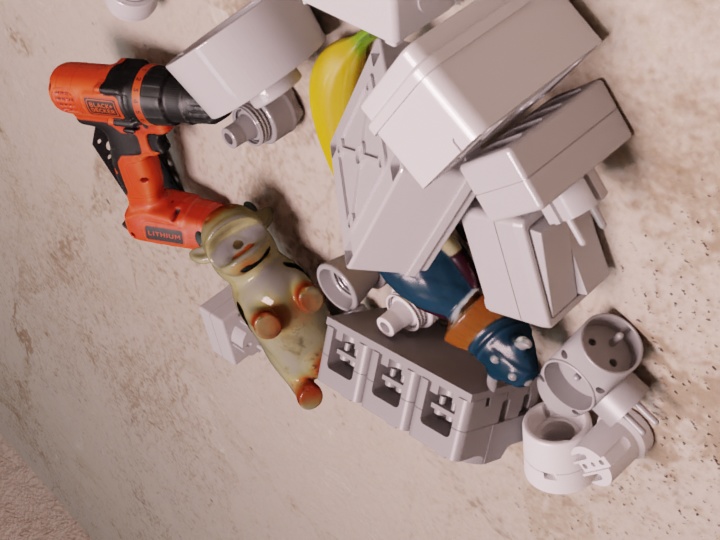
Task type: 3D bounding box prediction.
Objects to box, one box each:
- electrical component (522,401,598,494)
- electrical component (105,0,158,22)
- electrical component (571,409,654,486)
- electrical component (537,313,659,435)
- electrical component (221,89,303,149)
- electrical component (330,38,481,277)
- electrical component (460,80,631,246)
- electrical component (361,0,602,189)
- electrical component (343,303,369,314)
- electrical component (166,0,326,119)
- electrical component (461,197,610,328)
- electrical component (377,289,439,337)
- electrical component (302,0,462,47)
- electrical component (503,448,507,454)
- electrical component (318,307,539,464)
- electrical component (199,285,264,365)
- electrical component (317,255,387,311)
[{"bbox_3d":[0.147,0.128,0.791,0.055,0.055,0.047,23,137,42],"label":"electrical component"},{"bbox_3d":[-0.184,-0.235,0.874,0.045,0.045,0.055,48,152,8],"label":"electrical component"},{"bbox_3d":[0.175,0.123,0.750,0.040,0.046,0.040,37,148,28],"label":"electrical component"},{"bbox_3d":[0.165,0.077,0.715,0.079,0.044,0.077,46,151,12],"label":"electrical component"},{"bbox_3d":[-0.079,-0.116,0.834,0.043,0.062,0.043,36,148,28],"label":"electrical component"},{"bbox_3d":[0.026,-0.069,0.675,0.108,0.056,0.108,119,149,-51],"label":"electrical component"},{"bbox_3d":[0.114,-0.050,0.604,0.075,0.083,0.047,58,151,-10],"label":"electrical component"},{"bbox_3d":[0.064,-0.105,0.582,0.057,0.113,0.078,51,152,2],"label":"electrical component"},{"bbox_3d":[0.008,0.058,0.928,0.040,0.040,0.078,-9,115,58],"label":"electrical component"},{"bbox_3d":[-0.074,-0.148,0.749,0.060,0.108,0.108,55,152,-17],"label":"electrical component"},{"bbox_3d":[0.113,-0.010,0.674,0.061,0.062,0.096,17,136,47],"label":"electrical component"},{"bbox_3d":[0.040,0.027,0.822,0.048,0.062,0.048,36,147,27],"label":"electrical component"},{"bbox_3d":[0.006,-0.185,0.632,0.096,0.062,0.061,33,146,32],"label":"electrical component"},{"bbox_3d":[0.093,0.125,0.876,0.062,0.043,0.043,14,134,51],"label":"electrical component"},{"bbox_3d":[0.051,0.086,0.827,0.150,0.089,0.061,26,112,40],"label":"electrical component"},{"bbox_3d":[-0.119,0.064,1.114,0.077,0.047,0.065,28,144,37],"label":"electrical component"},{"bbox_3d":[0.000,0.000,0.858,0.045,0.055,0.045,36,148,27],"label":"electrical component"}]
